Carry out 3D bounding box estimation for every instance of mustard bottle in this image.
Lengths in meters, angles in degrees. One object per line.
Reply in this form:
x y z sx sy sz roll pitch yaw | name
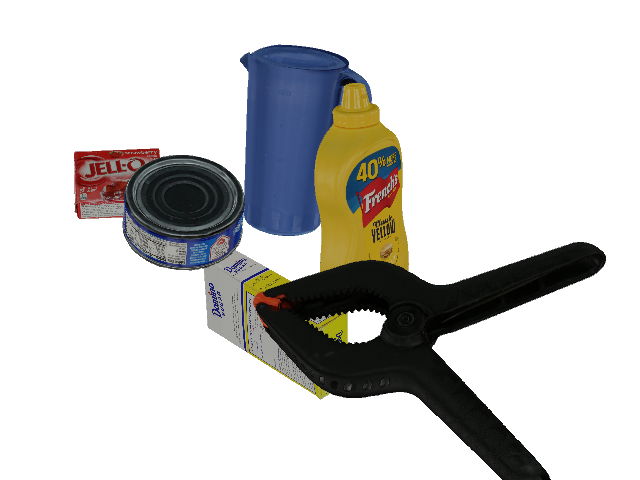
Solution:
0.036 -0.045 0.953 0.058 0.192 0.096 15 29 41 | mustard bottle

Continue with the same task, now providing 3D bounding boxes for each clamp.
0.062 0.050 0.641 0.210 0.164 0.036 14 -34 26 | clamp

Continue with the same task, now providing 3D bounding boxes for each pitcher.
-0.030 -0.132 1.426 0.144 0.243 0.149 -3 24 -22 | pitcher

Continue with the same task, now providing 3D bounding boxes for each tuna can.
-0.096 -0.021 0.754 0.086 0.086 0.034 0 -44 -11 | tuna can

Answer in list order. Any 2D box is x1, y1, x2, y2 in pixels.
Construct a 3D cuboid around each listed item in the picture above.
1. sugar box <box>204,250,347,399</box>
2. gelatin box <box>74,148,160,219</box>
-0.048 0.082 1.104 0.048 0.093 0.176 -26 40 -35 | sugar box
-0.208 -0.059 1.097 0.089 0.073 0.030 -2 -40 -11 | gelatin box
